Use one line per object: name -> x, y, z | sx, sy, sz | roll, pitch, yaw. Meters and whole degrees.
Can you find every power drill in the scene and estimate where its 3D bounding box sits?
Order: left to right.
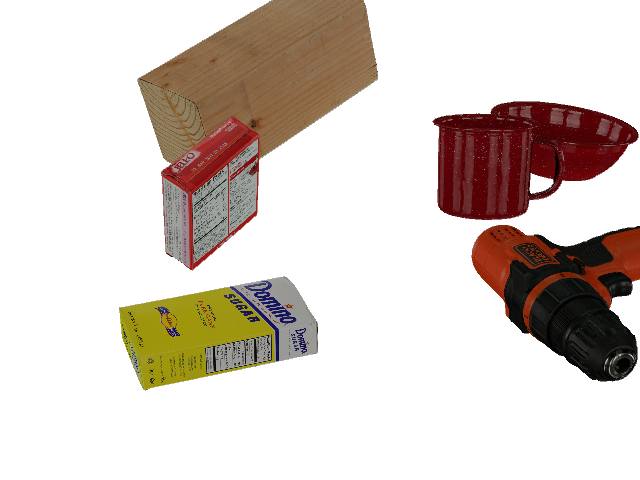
power drill -> 0.222, 0.028, 0.751 | 0.187, 0.057, 0.184 | -9, 28, -15

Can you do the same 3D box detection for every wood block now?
wood block -> -0.053, -0.150, 0.995 | 0.205, 0.091, 0.090 | -37, 43, -27

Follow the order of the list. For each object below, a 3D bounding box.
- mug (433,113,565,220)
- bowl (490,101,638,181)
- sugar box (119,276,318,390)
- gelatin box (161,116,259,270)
mug -> 0.157, -0.065, 0.946 | 0.117, 0.081, 0.093 | 4, 15, 14
bowl -> 0.265, -0.107, 1.182 | 0.162, 0.055, 0.162 | 5, 23, -3
sugar box -> -0.099, 0.087, 1.040 | 0.176, 0.048, 0.093 | -13, 33, -17
gelatin box -> -0.077, -0.033, 0.753 | 0.030, 0.089, 0.073 | 33, 55, 21
